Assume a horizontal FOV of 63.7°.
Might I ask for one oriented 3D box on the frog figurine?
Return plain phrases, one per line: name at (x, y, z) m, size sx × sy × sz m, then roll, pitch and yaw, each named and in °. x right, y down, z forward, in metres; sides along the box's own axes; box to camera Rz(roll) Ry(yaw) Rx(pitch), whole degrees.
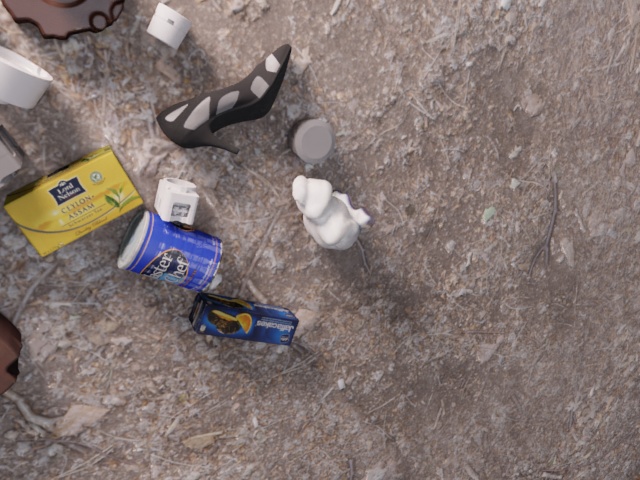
frog figurine at (0.003, -0.048, 0.949) m, size 0.159 × 0.140 × 0.121 m, roll 10°, pitch 134°, yaw -49°
